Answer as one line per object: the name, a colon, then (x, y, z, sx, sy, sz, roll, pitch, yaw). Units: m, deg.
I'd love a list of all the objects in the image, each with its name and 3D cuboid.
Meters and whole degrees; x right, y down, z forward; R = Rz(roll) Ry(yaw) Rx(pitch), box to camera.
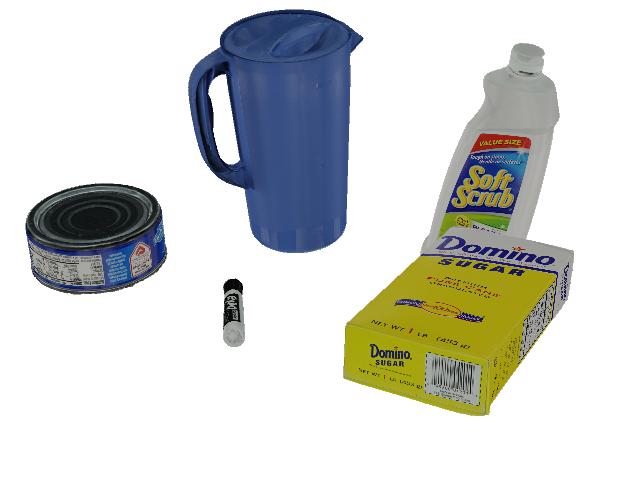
tuna can: (-0.141, -0.003, 0.671, 0.086, 0.034, 0.086, -1, 30, 0)
sugar box: (0.094, 0.044, 0.690, 0.093, 0.048, 0.176, 13, 29, 24)
pitcher: (-0.039, -0.108, 1.125, 0.149, 0.243, 0.144, 9, 35, 17)
bleach bottle: (0.168, -0.075, 1.043, 0.103, 0.251, 0.068, 21, 38, 19)
marker: (-0.078, 0.063, 0.964, 0.020, 0.020, 0.121, 0, 19, -5)
